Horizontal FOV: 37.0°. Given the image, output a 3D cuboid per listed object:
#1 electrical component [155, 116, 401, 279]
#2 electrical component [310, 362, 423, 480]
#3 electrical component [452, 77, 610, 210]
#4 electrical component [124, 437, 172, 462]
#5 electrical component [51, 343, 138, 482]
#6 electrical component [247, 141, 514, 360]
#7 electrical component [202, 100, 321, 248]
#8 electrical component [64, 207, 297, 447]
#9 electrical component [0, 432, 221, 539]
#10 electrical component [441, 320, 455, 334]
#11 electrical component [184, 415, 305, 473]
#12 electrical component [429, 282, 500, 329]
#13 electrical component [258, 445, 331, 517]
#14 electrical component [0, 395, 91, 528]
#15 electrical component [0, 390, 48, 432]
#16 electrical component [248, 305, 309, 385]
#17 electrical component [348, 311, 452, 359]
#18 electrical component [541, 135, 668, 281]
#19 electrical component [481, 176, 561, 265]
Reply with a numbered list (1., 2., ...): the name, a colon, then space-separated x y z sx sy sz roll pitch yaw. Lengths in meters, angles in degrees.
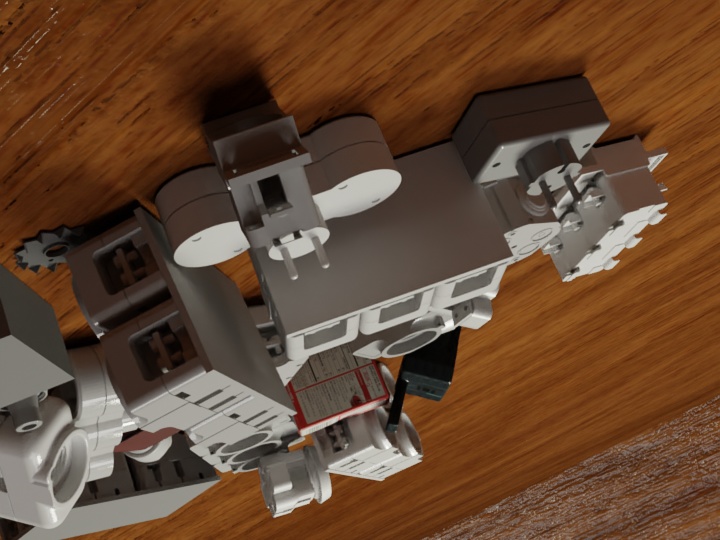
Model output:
1. electrical component: -0.041 -0.030 0.617 0.138 0.073 0.052 -20 161 -7
2. electrical component: 0.003 0.146 1.082 0.060 0.105 0.186 -26 160 10
3. electrical component: 0.114 -0.072 0.673 0.083 0.075 0.047 -14 159 -23
4. electrical component: -0.196 0.147 0.960 0.043 0.043 0.062 -23 160 2
5. electrical component: -0.190 0.107 0.812 0.074 0.052 0.138 -10 142 -32
6. electrical component: 0.009 -0.012 0.695 0.150 0.089 0.061 -19 160 -10
7. electrical component: -0.050 -0.048 0.555 0.042 0.063 0.081 -19 -158 -8
8. electrical component: -0.110 0.046 0.680 0.060 0.105 0.186 -28 162 3
9. electrical component: -0.245 0.208 1.041 0.186 0.060 0.105 -1 151 -46
10. electrical component: 0.081 0.030 0.952 0.055 0.045 0.045 -19 160 -9
11. electrical component: -0.110 0.144 1.019 0.089 0.061 0.150 -22 161 -3
12. electrical component: 0.067 0.003 0.832 0.057 0.078 0.058 13 144 -29
13. electrical component: -0.063 0.202 1.039 0.057 0.058 0.078 -14 158 -16
14. electrical component: -0.228 0.132 0.750 0.059 0.053 0.095 11 129 13
15. electrical component: -0.226 0.075 0.709 0.043 0.062 0.043 -20 161 -7
16. electrical component: -0.084 0.064 0.845 0.050 0.055 0.089 -11 158 -29
17. electrical component: 0.033 0.036 0.899 0.089 0.055 0.050 -29 160 18
18. electrical component: 0.187 -0.044 0.846 0.079 0.063 0.121 -15 159 -21
19. electrical component: 0.103 -0.038 0.787 0.080 0.051 0.080 -20 160 -7
